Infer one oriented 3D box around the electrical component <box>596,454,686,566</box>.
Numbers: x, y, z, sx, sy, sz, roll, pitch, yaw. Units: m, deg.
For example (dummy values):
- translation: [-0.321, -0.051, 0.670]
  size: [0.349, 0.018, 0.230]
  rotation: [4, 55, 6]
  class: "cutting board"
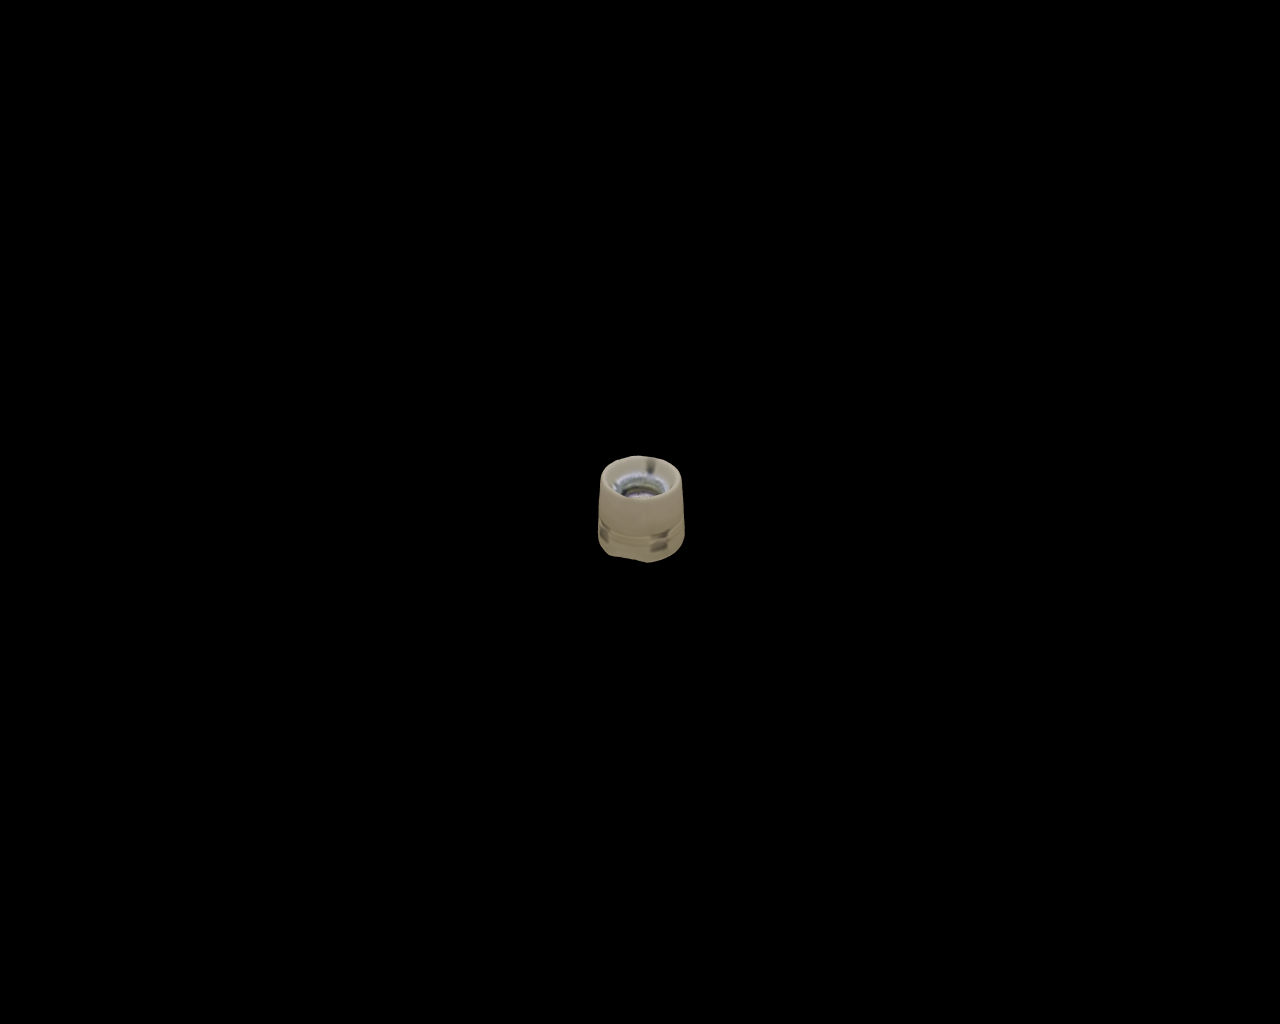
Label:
- translation: [0.001, -0.003, 0.650]
  size: [0.055, 0.047, 0.055]
  rotation: [0, 36, 0]
  class: "electrical component"
